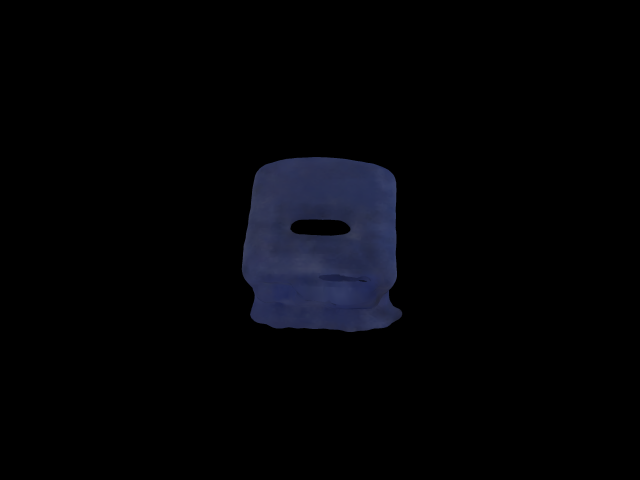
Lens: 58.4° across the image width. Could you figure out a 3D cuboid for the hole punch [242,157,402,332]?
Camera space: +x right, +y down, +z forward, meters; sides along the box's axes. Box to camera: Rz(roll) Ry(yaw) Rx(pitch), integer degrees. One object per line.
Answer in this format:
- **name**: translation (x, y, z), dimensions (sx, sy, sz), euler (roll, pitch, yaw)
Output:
- **hole punch**: translation (0.004, 0.001, 0.400), dimensions (0.108, 0.091, 0.101), euler (1, 34, 2)
